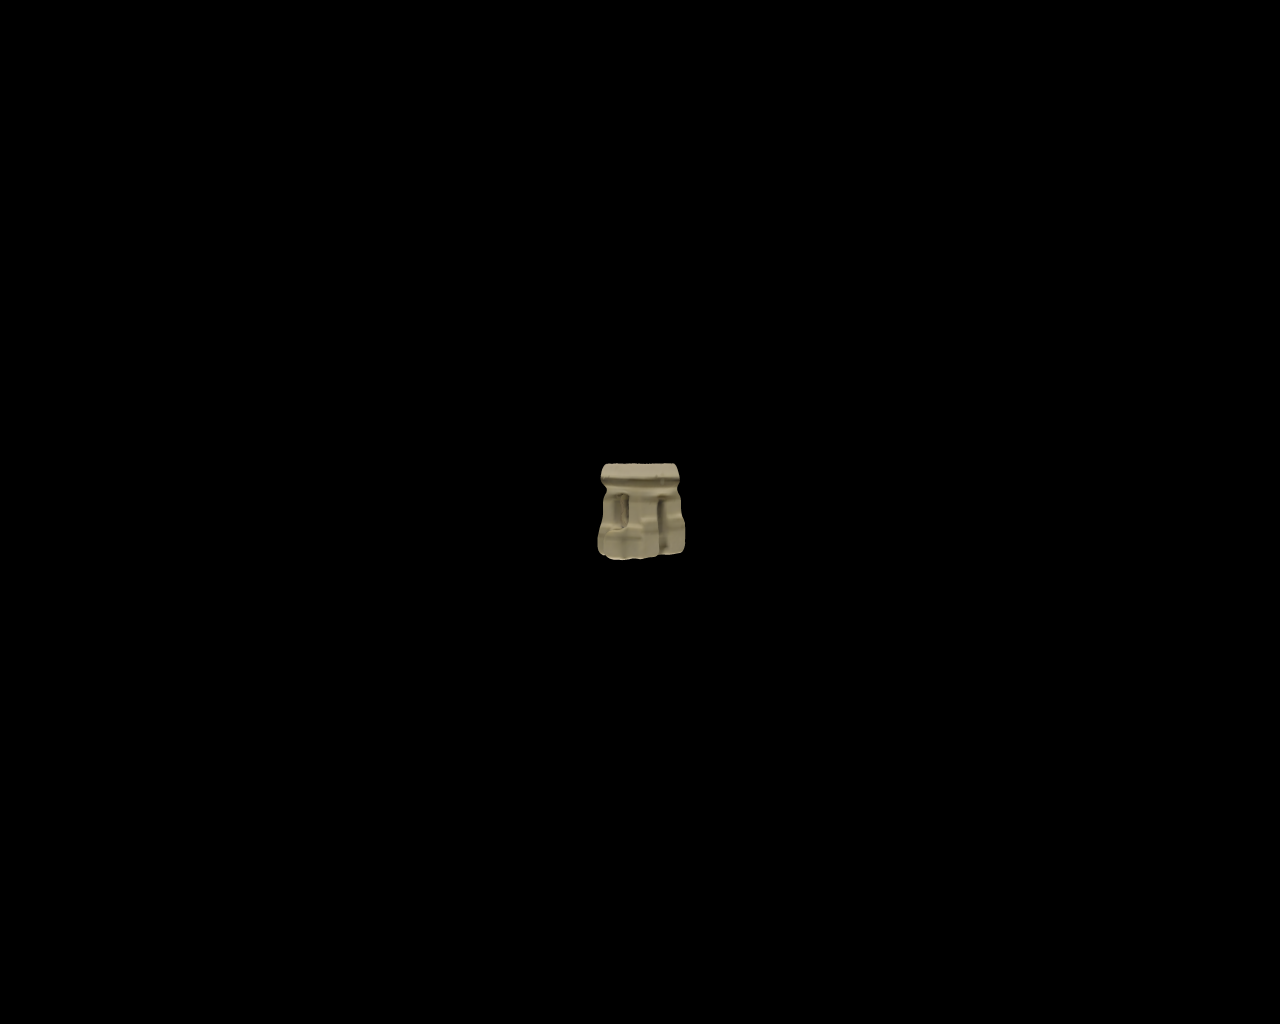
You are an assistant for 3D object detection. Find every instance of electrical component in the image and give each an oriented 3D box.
[{"bbox_3d":[0.001,-0.003,0.650,0.048,0.055,0.066,4,6,39],"label":"electrical component"}]
